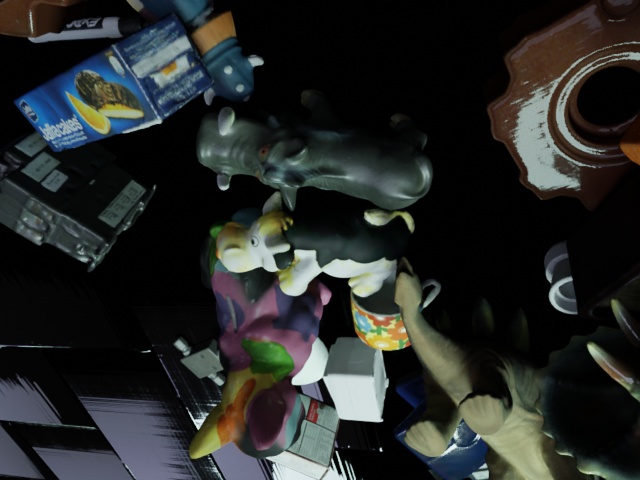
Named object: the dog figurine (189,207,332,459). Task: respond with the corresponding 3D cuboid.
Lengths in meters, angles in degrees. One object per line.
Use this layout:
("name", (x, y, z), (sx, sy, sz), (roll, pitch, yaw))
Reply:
("dog figurine", (-0.067, 0.095, 0.516), (0.109, 0.219, 0.191), (-15, 121, 22))

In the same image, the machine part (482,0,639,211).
("machine part", (0.210, -0.103, 0.388), (0.179, 0.056, 0.179), (8, 129, 10))

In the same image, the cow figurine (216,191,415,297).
("cow figurine", (-0.002, 0.000, 0.473), (0.167, 0.068, 0.098), (5, 147, -28))

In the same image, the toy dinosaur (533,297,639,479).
("toy dinosaur", (0.287, 0.148, 0.453), (0.192, 0.404, 0.131), (34, 90, 27))

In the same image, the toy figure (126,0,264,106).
("toy figure", (-0.101, -0.178, 0.421), (0.064, 0.058, 0.154), (-22, 119, 23))

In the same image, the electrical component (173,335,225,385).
("electrical component", (-0.149, 0.156, 0.711), (0.063, 0.021, 0.094), (-28, 114, 31))

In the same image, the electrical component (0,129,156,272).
("electrical component", (-0.245, -0.048, 0.525), (0.134, 0.115, 0.058), (36, 123, -12))

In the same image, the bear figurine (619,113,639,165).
("bear figurine", (0.289, -0.058, 0.291), (0.196, 0.120, 0.132), (30, 87, -21))

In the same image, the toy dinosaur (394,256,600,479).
("toy dinosaur", (0.201, 0.180, 0.512), (0.105, 0.198, 0.470), (-25, 114, 31))

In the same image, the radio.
("radio", (0.321, 0.014, 0.391), (0.230, 0.073, 0.131), (6, 148, -2))

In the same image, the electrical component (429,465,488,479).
("electrical component", (0.200, 0.273, 0.681), (0.119, 0.048, 0.074), (-26, 115, 31))

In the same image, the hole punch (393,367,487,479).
("hole punch", (0.156, 0.204, 0.619), (0.142, 0.092, 0.116), (44, 122, -13))

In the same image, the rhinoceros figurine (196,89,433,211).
("rhinoceros figurine", (-0.004, -0.067, 0.444), (0.190, 0.112, 0.073), (11, 131, -2))

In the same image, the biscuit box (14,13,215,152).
("biscuit box", (-0.177, -0.121, 0.442), (0.203, 0.063, 0.059), (-1, 128, 44))

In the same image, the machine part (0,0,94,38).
("machine part", (-0.254, -0.264, 0.382), (0.202, 0.087, 0.200), (16, 129, 6))
